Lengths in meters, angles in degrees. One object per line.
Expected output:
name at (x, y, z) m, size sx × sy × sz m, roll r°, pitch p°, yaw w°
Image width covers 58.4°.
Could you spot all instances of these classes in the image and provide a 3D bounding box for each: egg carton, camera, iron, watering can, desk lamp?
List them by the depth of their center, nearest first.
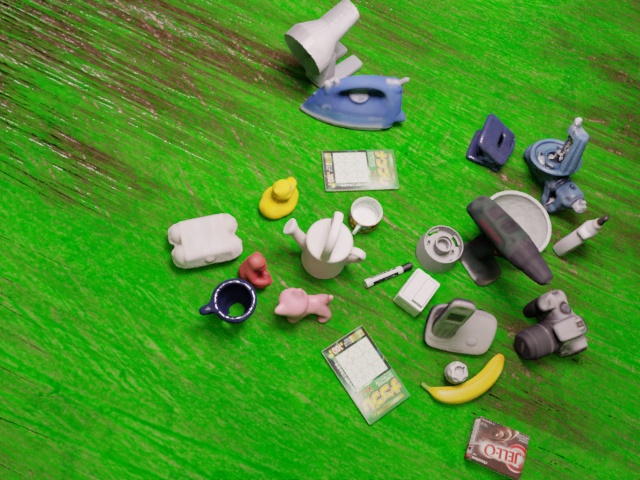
watering can at (0.010, 0.006, 1.198) m, size 0.173 × 0.194 × 0.101 m, roll -1°, pitch 69°, yaw -8°
egg carton at (-0.246, 0.004, 1.233) m, size 0.150 × 0.069 × 0.107 m, roll -13°, pitch 71°, yaw -12°
camera at (0.491, 0.193, 1.240) m, size 0.137 × 0.101 × 0.143 m, roll -18°, pitch 72°, yaw -14°
desk lamp at (0.014, -0.462, 1.371) m, size 0.203 × 0.213 × 0.118 m, roll -41°, pitch 79°, yaw -20°
iron at (0.086, -0.349, 1.375) m, size 0.258 × 0.141 × 0.118 m, roll -1°, pitch 69°, yaw -8°

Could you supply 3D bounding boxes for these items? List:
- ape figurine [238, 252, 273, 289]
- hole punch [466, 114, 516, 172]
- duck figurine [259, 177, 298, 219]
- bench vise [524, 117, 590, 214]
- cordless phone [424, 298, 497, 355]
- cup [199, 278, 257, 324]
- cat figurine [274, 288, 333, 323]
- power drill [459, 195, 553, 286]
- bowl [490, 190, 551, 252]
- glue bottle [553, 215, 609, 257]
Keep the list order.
ape figurine at (-0.135, 0.059, 1.214) m, size 0.076 × 0.092 × 0.078 m, roll 8°, pitch 68°, yaw -4°
hole punch at (0.429, -0.240, 1.405) m, size 0.101 × 0.091 × 0.109 m, roll 25°, pitch 68°, yaw 3°
duck figurine at (-0.091, -0.100, 1.285) m, size 0.077 × 0.086 × 0.105 m, roll 43°, pitch 70°, yaw 10°
bench vise at (0.581, -0.174, 1.330) m, size 0.122 × 0.219 × 0.207 m, roll -33°, pitch 76°, yaw -18°
cordless phone at (0.303, 0.171, 1.178) m, size 0.147 × 0.185 × 0.094 m, roll 9°, pitch 68°, yaw -4°
cup at (-0.187, 0.139, 1.174) m, size 0.118 × 0.095 × 0.091 m, roll -18°, pitch 72°, yaw -14°
cat figurine at (-0.033, 0.130, 1.185) m, size 0.128 × 0.117 × 0.067 m, roll -3°, pitch 69°, yaw -9°
power drill at (0.384, 0.023, 1.233) m, size 0.076 × 0.208 × 0.229 m, roll -28°, pitch 75°, yaw -16°
bowl at (0.444, -0.027, 1.333) m, size 0.167 × 0.074 × 0.167 m, roll 3°, pitch 69°, yaw -6°
glue bottle at (0.599, -0.016, 1.296) m, size 0.078 × 0.173 × 0.037 m, roll -31°, pitch 75°, yaw -17°
